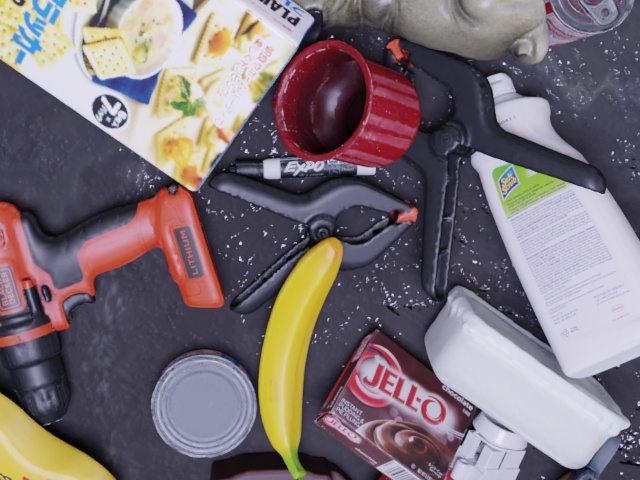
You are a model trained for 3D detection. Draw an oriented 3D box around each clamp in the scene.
[{"bbox_3d":[-0.006,0.001,0.879,0.171,0.039,0.120,-1,111,-7],"label":"clamp"},{"bbox_3d":[0.117,-0.077,0.839,0.165,0.036,0.210,-29,71,24],"label":"clamp"}]

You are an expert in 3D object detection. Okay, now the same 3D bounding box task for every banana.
[{"bbox_3d":[-0.018,0.089,0.862,0.037,0.070,0.198,-4,106,-47],"label":"banana"}]

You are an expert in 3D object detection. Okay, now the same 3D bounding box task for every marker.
[{"bbox_3d":[-0.015,-0.060,0.882,0.121,0.020,0.020,-3,95,-5],"label":"marker"}]

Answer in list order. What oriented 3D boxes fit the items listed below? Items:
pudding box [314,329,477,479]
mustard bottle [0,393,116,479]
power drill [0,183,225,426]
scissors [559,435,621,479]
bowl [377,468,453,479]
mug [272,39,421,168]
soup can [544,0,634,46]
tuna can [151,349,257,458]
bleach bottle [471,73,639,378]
[{"bbox_3d":[0.063,0.143,0.876,0.113,0.039,0.090,39,55,-9],"label":"pudding box"},{"bbox_3d":[-0.219,0.200,0.856,0.191,0.058,0.096,37,122,-8],"label":"mustard bottle"},{"bbox_3d":[-0.175,0.042,0.856,0.187,0.057,0.184,-16,100,-5],"label":"power drill"},{"bbox_3d":[0.199,0.204,0.848,0.016,0.201,0.096,43,114,11],"label":"scissors"},{"bbox_3d":[0.106,0.257,0.871,0.162,0.162,0.055,13,125,-6],"label":"bowl"},{"bbox_3d":[0.016,-0.102,0.839,0.117,0.081,0.093,7,90,38],"label":"mug"},{"bbox_3d":[0.199,-0.192,0.849,0.068,0.102,0.068,0,95,-6],"label":"soup can"},{"bbox_3d":[-0.096,0.134,0.882,0.086,0.034,0.086,0,95,-5],"label":"tuna can"},{"bbox_3d":[0.190,-0.024,0.843,0.103,0.068,0.251,-27,69,20],"label":"bleach bottle"}]
